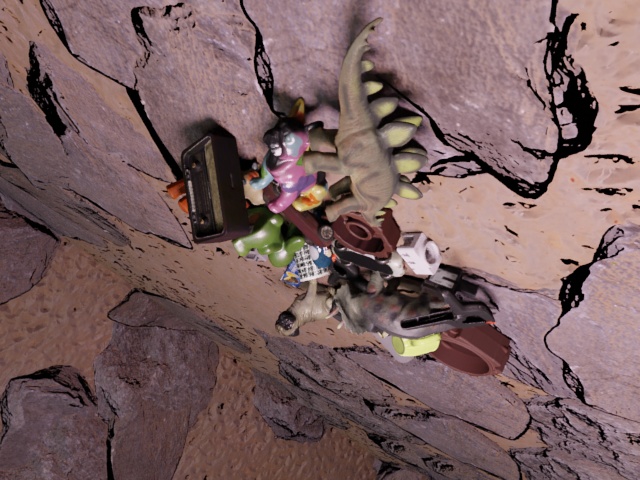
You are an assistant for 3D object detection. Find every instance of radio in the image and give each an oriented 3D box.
[{"bbox_3d":[-0.235,-0.108,1.192,0.131,0.229,0.073,-17,168,41],"label":"radio"}]

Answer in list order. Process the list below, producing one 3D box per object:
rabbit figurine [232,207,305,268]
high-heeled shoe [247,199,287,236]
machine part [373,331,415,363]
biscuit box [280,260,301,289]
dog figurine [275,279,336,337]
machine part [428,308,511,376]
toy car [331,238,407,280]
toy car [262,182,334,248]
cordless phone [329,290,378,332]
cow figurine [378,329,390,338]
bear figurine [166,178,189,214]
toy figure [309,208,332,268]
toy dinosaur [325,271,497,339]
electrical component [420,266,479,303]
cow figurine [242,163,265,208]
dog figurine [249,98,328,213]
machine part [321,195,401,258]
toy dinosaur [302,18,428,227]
[{"bbox_3d":[-0.110,-0.005,1.319,0.159,0.121,0.170,-22,134,16],"label":"rabbit figurine"},{"bbox_3d":[-0.163,-0.032,1.431,0.145,0.086,0.248,19,146,27],"label":"high-heeled shoe"},{"bbox_3d":[0.220,0.292,1.602,0.079,0.079,0.243,2,140,46],"label":"machine part"},{"bbox_3d":[-0.058,0.074,1.526,0.059,0.063,0.202,30,155,-1],"label":"biscuit box"},{"bbox_3d":[-0.022,0.222,1.585,0.172,0.190,0.121,26,166,15],"label":"dog figurine"},{"bbox_3d":[0.369,0.270,1.393,0.201,0.087,0.201,35,153,-8],"label":"machine part"},{"bbox_3d":[0.112,0.039,1.287,0.202,0.056,0.073,17,146,35],"label":"toy car"},{"bbox_3d":[-0.048,-0.061,1.196,0.202,0.053,0.089,45,159,-10],"label":"toy car"},{"bbox_3d":[0.112,0.224,1.519,0.147,0.089,0.184,16,153,29],"label":"cordless phone"},{"bbox_3d":[0.212,0.213,1.447,0.068,0.098,0.167,40,153,-6],"label":"cow figurine"},{"bbox_3d":[-0.301,-0.086,1.434,0.120,0.132,0.195,43,161,38],"label":"bear figurine"},{"bbox_3d":[-0.001,-0.004,1.292,0.064,0.058,0.154,7,127,22],"label":"toy figure"},{"bbox_3d":[0.191,0.172,1.287,0.405,0.192,0.131,16,152,31],"label":"toy dinosaur"},{"bbox_3d":[0.289,0.098,1.188,0.119,0.075,0.047,17,152,19],"label":"electrical component"},{"bbox_3d":[-0.194,-0.138,1.273,0.195,0.085,0.127,24,155,26],"label":"cow figurine"},{"bbox_3d":[-0.038,-0.161,1.037,0.108,0.191,0.219,56,137,28],"label":"dog figurine"},{"bbox_3d":[0.091,-0.032,1.183,0.179,0.056,0.179,26,155,13],"label":"machine part"},{"bbox_3d":[0.075,-0.150,0.890,0.199,0.105,0.470,-7,148,13],"label":"toy dinosaur"}]
